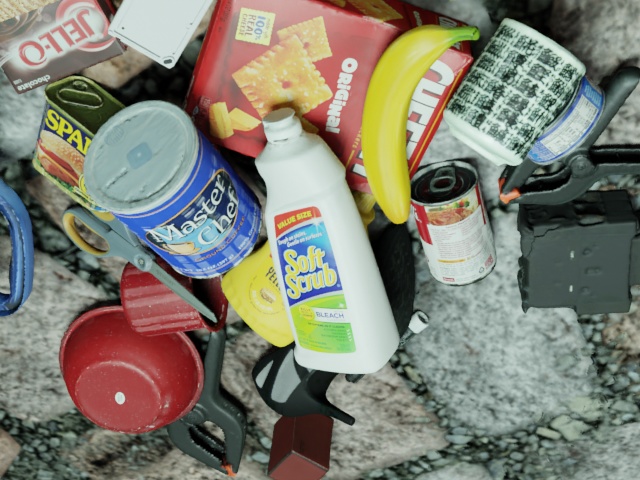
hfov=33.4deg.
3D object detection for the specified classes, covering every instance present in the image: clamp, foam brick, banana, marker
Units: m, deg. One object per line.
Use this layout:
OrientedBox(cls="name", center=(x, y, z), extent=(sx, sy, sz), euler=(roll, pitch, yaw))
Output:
OrientedBox(cls="clamp", center=(0.247, -0.074, 0.975), extent=(0.172, 0.039, 0.120), euler=(-33, 113, 32))
OrientedBox(cls="foam brick", center=(-0.022, 0.233, 1.200), extent=(0.053, 0.078, 0.051), euler=(31, 124, -16))
OrientedBox(cls="banana", center=(0.066, -0.100, 0.871), extent=(0.070, 0.037, 0.198), euler=(36, 134, 21))
OrientedBox(cls="marker", center=(0.069, 0.117, 1.143), extent=(0.020, 0.020, 0.121), euler=(35, 122, -20))
OrientedBox(cls="clamp", center=(-0.152, 0.187, 1.199), extent=(0.165, 0.036, 0.210), euler=(-12, 121, 14))

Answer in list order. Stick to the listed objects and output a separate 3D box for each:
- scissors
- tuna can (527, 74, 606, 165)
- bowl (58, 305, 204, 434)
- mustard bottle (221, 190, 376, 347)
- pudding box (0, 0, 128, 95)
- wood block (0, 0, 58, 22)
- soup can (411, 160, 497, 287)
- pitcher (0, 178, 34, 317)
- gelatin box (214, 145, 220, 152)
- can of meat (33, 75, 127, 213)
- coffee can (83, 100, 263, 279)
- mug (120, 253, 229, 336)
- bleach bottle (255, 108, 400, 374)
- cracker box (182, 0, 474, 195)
OrientedBox(cls="scissors", center=(-0.170, -0.001, 1.012), extent=(0.202, 0.016, 0.096), euler=(23, 118, 28))
OrientedBox(cls="tuna can", center=(0.202, -0.109, 0.921), extent=(0.033, 0.086, 0.086), euler=(36, 121, -23))
OrientedBox(cls="bowl", center=(-0.207, 0.151, 1.132), extent=(0.162, 0.055, 0.162), euler=(3, 119, 6))
OrientedBox(cls="mustard bottle", center=(-0.008, 0.013, 1.039), extent=(0.096, 0.058, 0.192), euler=(47, 119, 7))
OrientedBox(cls="pudding box", center=(-0.234, -0.187, 0.924), extent=(0.114, 0.039, 0.090), euler=(-17, 124, 16))
OrientedBox(cls="wood block", center=(-0.200, -0.248, 0.771), extent=(0.091, 0.206, 0.090), euler=(-16, 124, 15))
OrientedBox(cls="soup can", center=(0.126, -0.015, 1.010), extent=(0.068, 0.068, 0.102), euler=(-12, 126, 12))
OrientedBox(cls="pitcher", center=(-0.356, -0.035, 0.994), extent=(0.149, 0.145, 0.243), euler=(-11, 131, -32))
OrientedBox(cls="gelatin box", center=(-0.139, -0.060, 1.019), extent=(0.089, 0.030, 0.073), euler=(4, 126, 3))
OrientedBox(cls="can of meat", center=(-0.210, -0.085, 0.971), extent=(0.102, 0.057, 0.084), euler=(37, 130, 14))
OrientedBox(cls="coffee can", center=(-0.122, -0.040, 0.914), extent=(0.103, 0.103, 0.140), euler=(-15, 151, 15))
OrientedBox(cls="mug", center=(-0.142, 0.056, 1.077), extent=(0.082, 0.093, 0.117), euler=(-10, 155, 17))
OrientedBox(cls="bleach bottle", center=(-0.006, 0.001, 0.942), extent=(0.103, 0.068, 0.251), euler=(3, 125, 35))
OrientedBox(cls="cracker box", center=(0.001, -0.138, 0.923), extent=(0.213, 0.072, 0.164), euler=(18, 126, -10))
